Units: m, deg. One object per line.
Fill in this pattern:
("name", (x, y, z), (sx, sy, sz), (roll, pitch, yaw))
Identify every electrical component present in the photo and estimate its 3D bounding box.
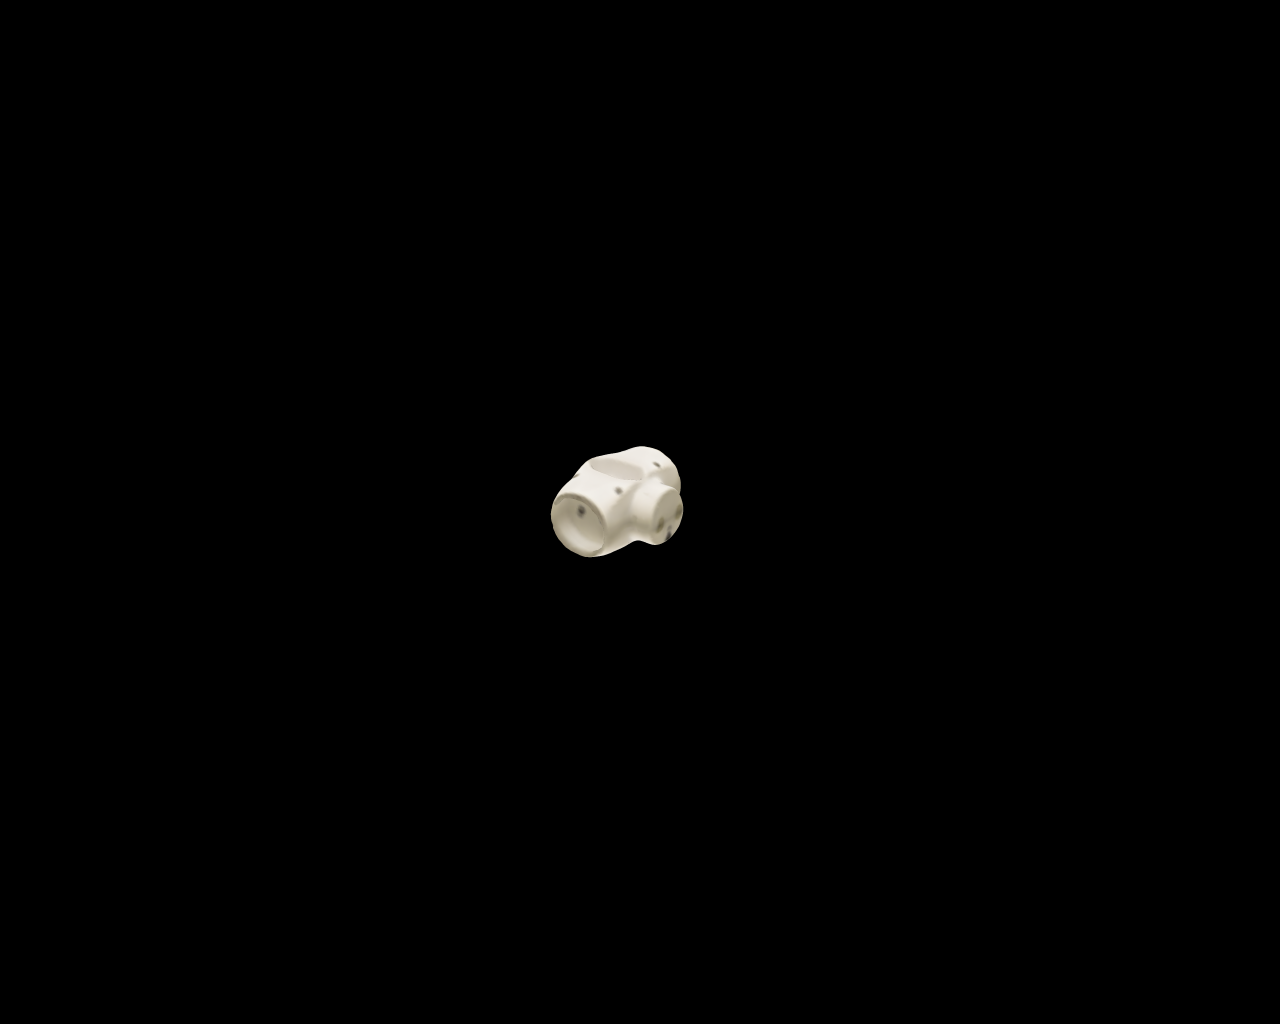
("electrical component", (0.001, -0.003, 0.650), (0.079, 0.043, 0.077), (20, 35, 31))
